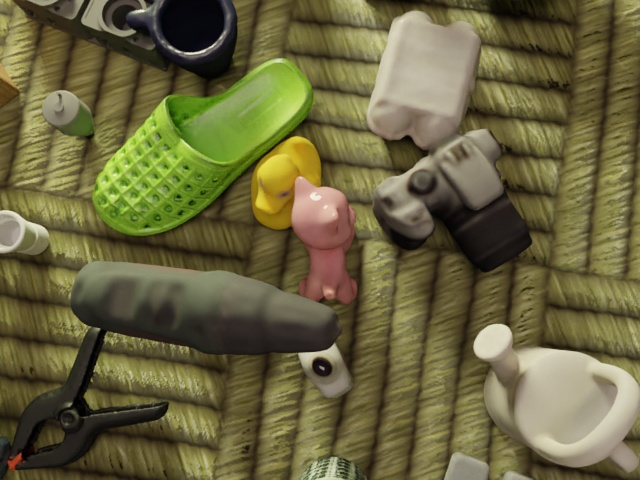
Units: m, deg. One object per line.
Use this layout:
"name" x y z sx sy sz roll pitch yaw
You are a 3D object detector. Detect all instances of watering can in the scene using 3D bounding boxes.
"watering can" 0.215 0.148 0.520 0.172 0.194 0.101 19 83 4

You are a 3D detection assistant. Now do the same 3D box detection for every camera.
"camera" 0.146 -0.029 0.593 0.143 0.101 0.137 -32 83 -3

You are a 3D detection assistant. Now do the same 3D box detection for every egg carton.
"egg carton" 0.116 -0.174 0.630 0.107 0.069 0.150 14 83 3

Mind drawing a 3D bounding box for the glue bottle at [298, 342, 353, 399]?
"glue bottle" 0.004 0.116 0.540 0.037 0.173 0.078 -31 82 -3

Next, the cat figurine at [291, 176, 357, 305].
"cat figurine" 0.005 0.002 0.584 0.067 0.118 0.128 -4 82 1

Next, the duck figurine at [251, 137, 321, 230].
"duck figurine" -0.039 -0.067 0.610 0.077 0.086 0.105 24 83 5

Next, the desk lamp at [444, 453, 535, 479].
"desk lamp" 0.145 0.316 0.489 0.118 0.213 0.203 17 83 4

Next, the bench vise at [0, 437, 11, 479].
"bench vise" -0.387 0.258 0.505 0.121 0.220 0.207 -3 82 1

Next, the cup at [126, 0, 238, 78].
"cup" -0.143 -0.219 0.629 0.117 0.095 0.092 5 82 2

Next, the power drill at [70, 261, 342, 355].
"power drill" -0.093 0.065 0.531 0.229 0.208 0.076 7 82 2
